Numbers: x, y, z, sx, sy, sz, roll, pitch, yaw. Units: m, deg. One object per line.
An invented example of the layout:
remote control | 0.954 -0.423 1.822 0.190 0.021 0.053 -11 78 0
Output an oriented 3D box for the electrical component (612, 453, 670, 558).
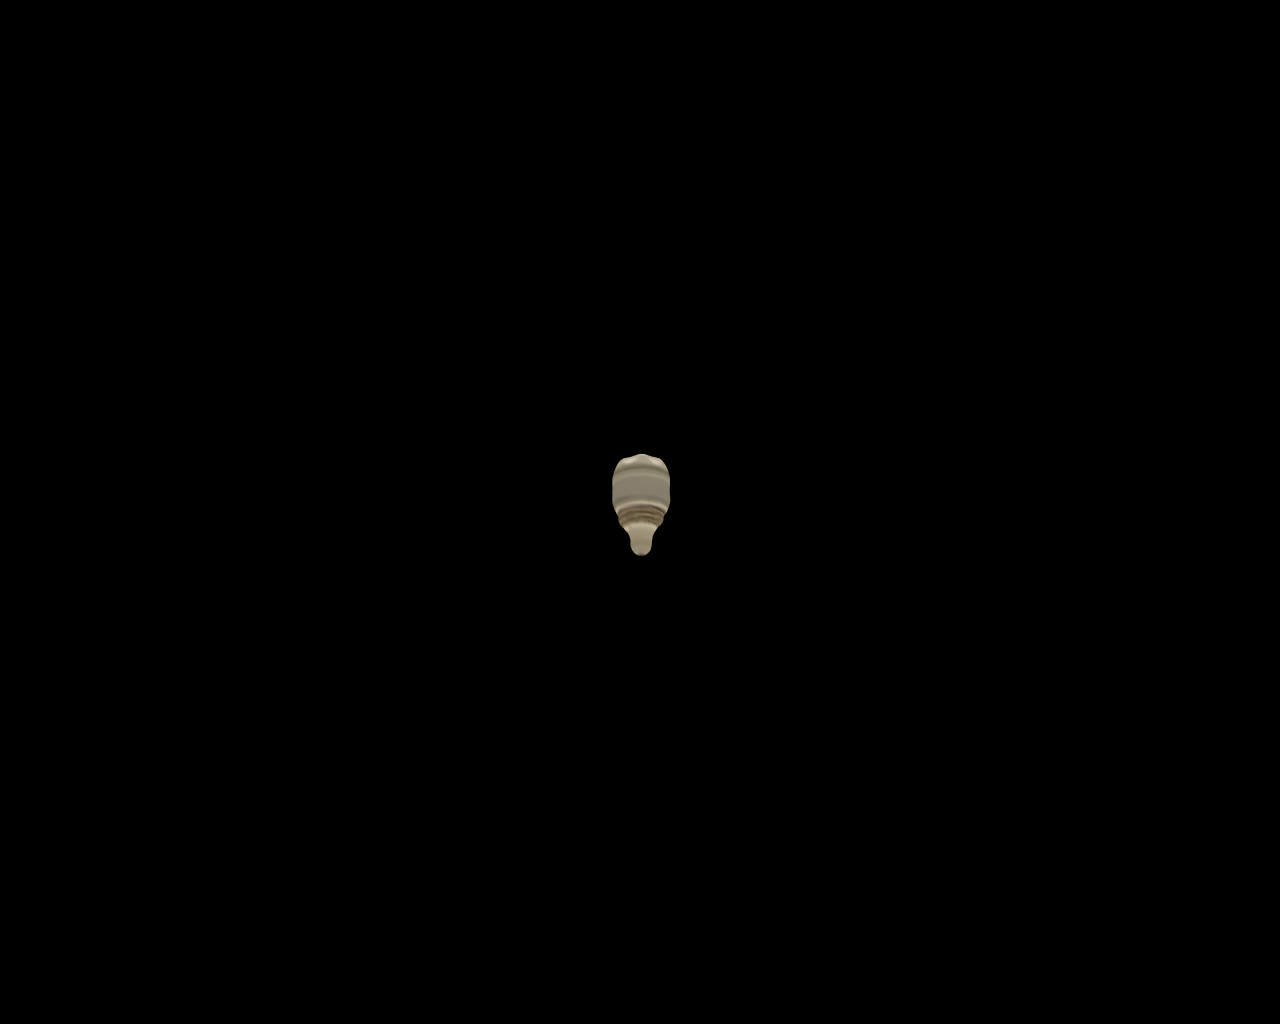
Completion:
electrical component | 0.001 -0.003 0.650 0.035 0.061 0.035 0 -21 0
